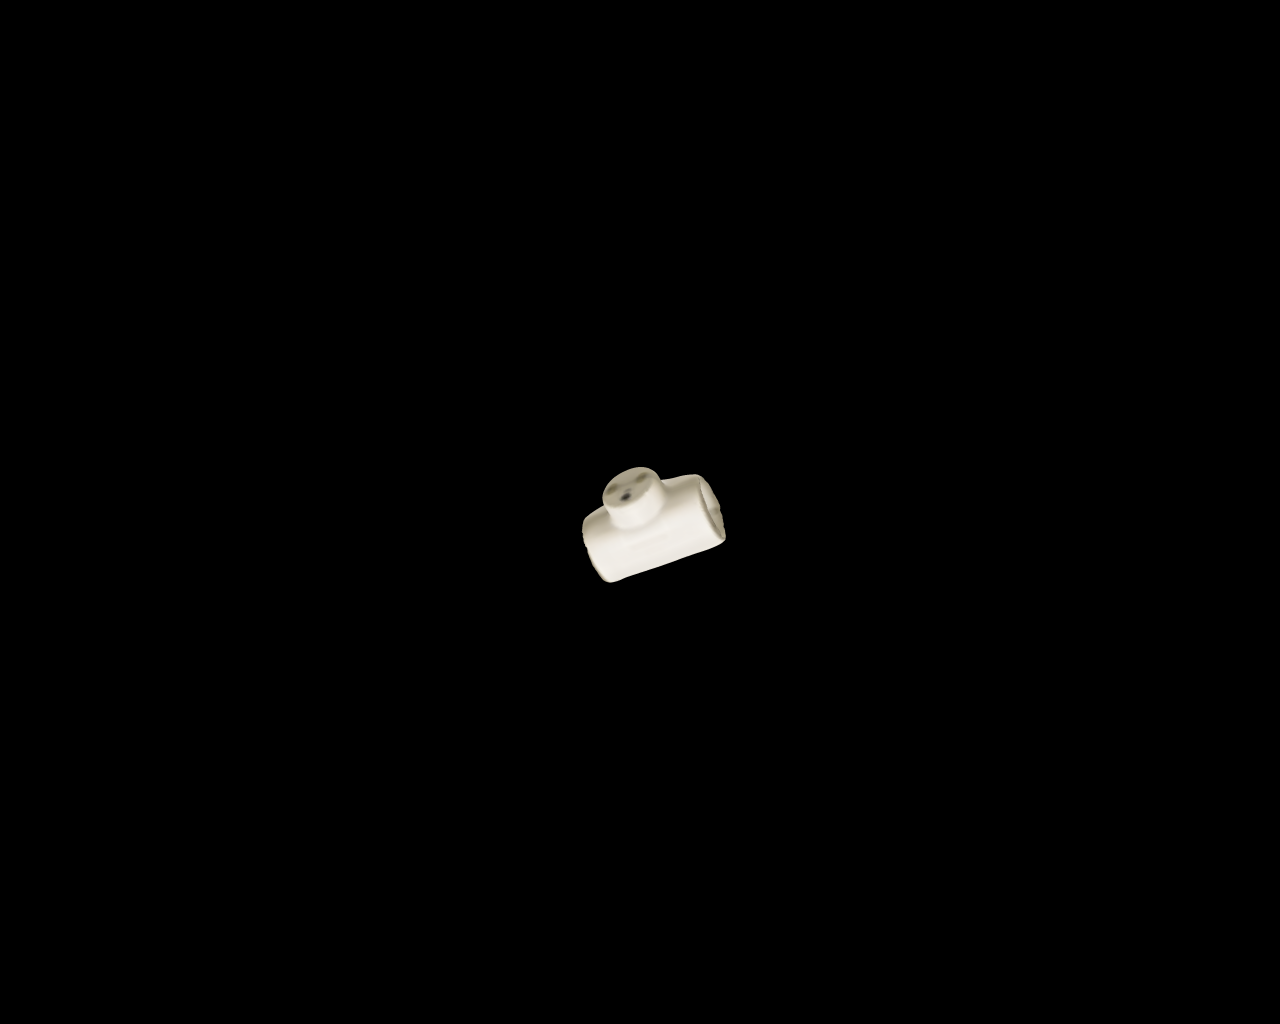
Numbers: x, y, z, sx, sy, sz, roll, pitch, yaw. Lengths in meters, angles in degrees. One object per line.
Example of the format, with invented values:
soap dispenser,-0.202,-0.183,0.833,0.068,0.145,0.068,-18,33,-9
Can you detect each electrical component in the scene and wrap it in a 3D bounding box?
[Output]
electrical component,0.001,-0.003,0.650,0.077,0.079,0.043,-21,34,15
